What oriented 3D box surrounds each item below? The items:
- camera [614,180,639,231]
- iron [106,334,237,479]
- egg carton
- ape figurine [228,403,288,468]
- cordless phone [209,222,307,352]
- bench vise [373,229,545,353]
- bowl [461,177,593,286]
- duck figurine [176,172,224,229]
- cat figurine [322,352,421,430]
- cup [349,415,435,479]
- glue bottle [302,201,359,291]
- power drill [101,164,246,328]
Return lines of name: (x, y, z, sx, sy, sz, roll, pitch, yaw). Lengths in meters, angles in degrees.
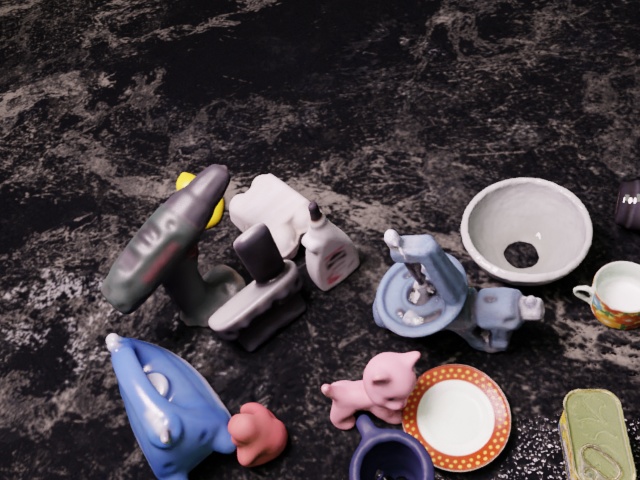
camera: (0.470, -0.059, 0.756, 0.136, 0.101, 0.143, 9, 60, 21)
iron: (-0.223, 0.194, 0.746, 0.119, 0.142, 0.257, -39, 56, -12)
egg carton: (-0.073, -0.038, 0.907, 0.107, 0.069, 0.150, -44, 57, -16)
ape figurine: (-0.084, 0.238, 0.709, 0.076, 0.092, 0.078, 10, 60, 21)
cordless phone: (-0.102, 0.057, 0.779, 0.148, 0.185, 0.094, -41, 56, -14)
bench vise: (0.157, 0.049, 0.693, 0.207, 0.220, 0.121, -10, 55, 9)
bowl: (0.278, 0.000, 0.784, 0.167, 0.075, 0.167, -7, 55, 10)
duck figurine: (-0.211, -0.079, 0.962, 0.077, 0.086, 0.104, -26, 54, -3)
cat figurine: (0.064, 0.178, 0.694, 0.127, 0.118, 0.067, -11, 55, 8)
cup: (0.078, 0.261, 0.648, 0.092, 0.095, 0.117, -30, 54, -6)
glue bottle: (0.007, 0.003, 0.794, 0.078, 0.173, 0.037, -41, 56, -13)
power drill: (-0.184, 0.028, 0.806, 0.075, 0.209, 0.230, 34, 70, 31)
